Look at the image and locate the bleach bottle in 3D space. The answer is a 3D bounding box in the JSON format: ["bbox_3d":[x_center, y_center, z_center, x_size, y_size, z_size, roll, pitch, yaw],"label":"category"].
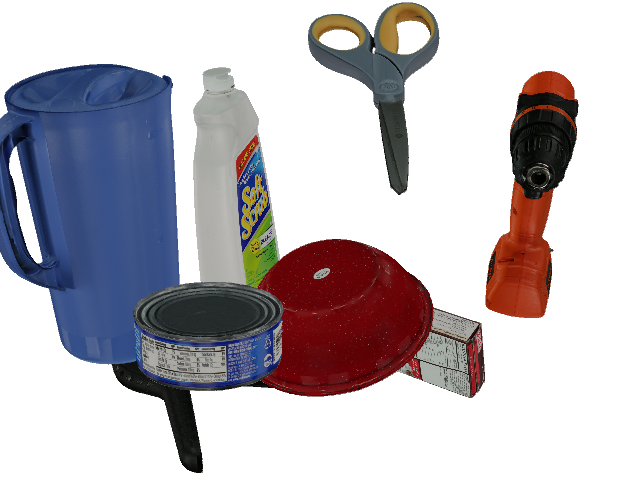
[{"bbox_3d":[-0.096,-0.053,1.116,0.068,0.251,0.102,8,28,28],"label":"bleach bottle"}]

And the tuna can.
[{"bbox_3d":[-0.064,0.054,0.615,0.086,0.034,0.086,0,18,0],"label":"tuna can"}]

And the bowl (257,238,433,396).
[{"bbox_3d":[0.007,0.048,0.854,0.162,0.055,0.162,-10,36,7],"label":"bowl"}]

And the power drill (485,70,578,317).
[{"bbox_3d":[0.179,-0.031,0.899,0.057,0.188,0.184,11,31,11],"label":"power drill"}]

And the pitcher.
[{"bbox_3d":[-0.190,-0.018,0.901,0.149,0.243,0.145,-5,25,-5],"label":"pitcher"}]

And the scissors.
[{"bbox_3d":[0.025,-0.096,0.665,0.096,0.016,0.201,7,42,13],"label":"scissors"}]

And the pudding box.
[{"bbox_3d":[0.126,0.118,1.192,0.114,0.090,0.039,16,44,29],"label":"pudding box"}]

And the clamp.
[{"bbox_3d":[-0.117,0.120,0.993,0.164,0.036,0.210,-24,42,-37],"label":"clamp"}]
